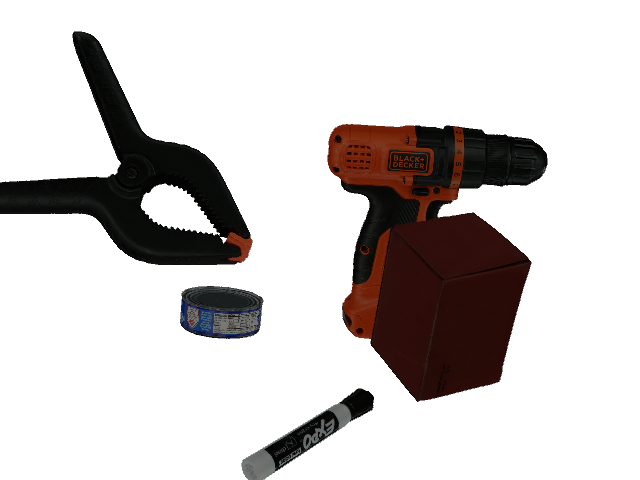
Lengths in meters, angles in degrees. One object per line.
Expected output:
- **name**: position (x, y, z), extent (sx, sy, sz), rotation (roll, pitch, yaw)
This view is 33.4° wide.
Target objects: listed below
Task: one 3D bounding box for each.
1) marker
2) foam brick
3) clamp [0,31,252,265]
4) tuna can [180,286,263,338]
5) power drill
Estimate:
- **marker**: position (-0.006, 0.137, 0.760), extent (0.120, 0.020, 0.020), rotation (-25, 16, -39)
- **foam brick**: position (0.064, 0.033, 0.539), extent (0.052, 0.078, 0.051), rotation (-9, 37, -25)
- **clamp**: position (-0.139, -0.054, 0.784), extent (0.210, 0.164, 0.036), rotation (25, -19, -1)
- **tuna can**: position (-0.104, 0.075, 1.117), extent (0.086, 0.034, 0.086), rotation (6, 12, -1)
- **power drill**: position (0.093, -0.007, 0.915), extent (0.184, 0.188, 0.057), rotation (4, 16, 0)
